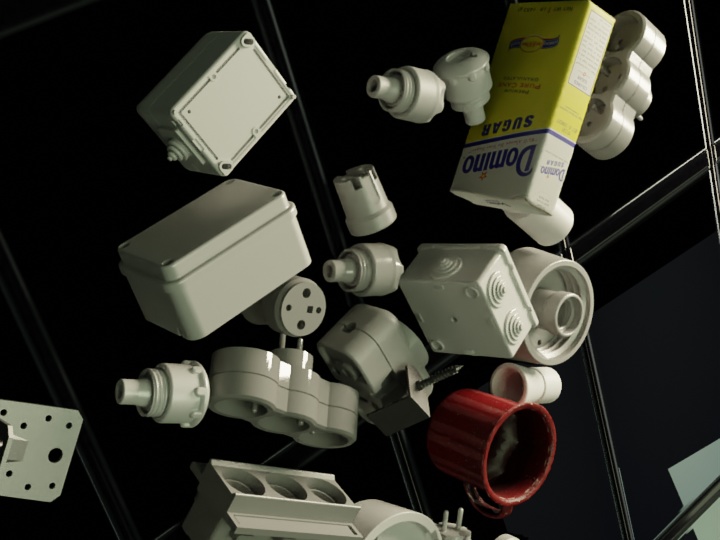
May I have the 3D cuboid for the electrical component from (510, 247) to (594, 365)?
[{"bbox_3d":[0.171,0.036,0.994,0.108,0.060,0.108,-9,105,-38],"label":"electrical component"}]

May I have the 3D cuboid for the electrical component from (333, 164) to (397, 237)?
[{"bbox_3d":[0.003,-0.056,0.851,0.040,0.040,0.046,-34,113,-29],"label":"electrical component"}]

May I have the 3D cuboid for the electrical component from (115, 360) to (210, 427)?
[{"bbox_3d":[-0.141,0.087,0.759,0.062,0.048,0.048,7,95,-34],"label":"electrical component"}]

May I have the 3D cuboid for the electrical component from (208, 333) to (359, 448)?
[{"bbox_3d":[-0.056,0.083,0.825,0.138,0.052,0.073,28,55,-41],"label":"electrical component"}]

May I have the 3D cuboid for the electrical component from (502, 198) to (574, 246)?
[{"bbox_3d":[0.153,-0.059,0.970,0.081,0.043,0.043,35,77,-38],"label":"electrical component"}]

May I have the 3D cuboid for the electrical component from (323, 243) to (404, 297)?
[{"bbox_3d":[0.000,0.000,0.857,0.062,0.043,0.043,-2,101,-38],"label":"electrical component"}]

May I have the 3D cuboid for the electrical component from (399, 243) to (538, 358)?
[{"bbox_3d":[0.089,0.027,0.901,0.048,0.100,0.099,-52,128,-35],"label":"electrical component"}]

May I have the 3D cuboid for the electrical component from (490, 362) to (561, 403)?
[{"bbox_3d":[0.159,0.109,1.013,0.065,0.044,0.044,4,97,-45],"label":"electrical component"}]

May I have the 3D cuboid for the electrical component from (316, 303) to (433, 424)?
[{"bbox_3d":[0.016,0.077,0.879,0.059,0.054,0.095,-45,124,-24],"label":"electrical component"}]

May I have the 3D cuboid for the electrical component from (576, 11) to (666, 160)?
[{"bbox_3d":[0.253,-0.168,1.024,0.074,0.052,0.138,28,81,-40],"label":"electrical component"}]

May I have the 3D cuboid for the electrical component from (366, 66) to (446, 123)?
[{"bbox_3d":[0.034,-0.141,0.855,0.062,0.043,0.043,4,97,-39],"label":"electrical component"}]

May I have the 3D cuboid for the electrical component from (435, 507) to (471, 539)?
[{"bbox_3d":[0.080,0.252,0.973,0.083,0.047,0.075,3,97,-40],"label":"electrical component"}]

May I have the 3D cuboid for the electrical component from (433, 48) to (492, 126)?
[{"bbox_3d":[0.090,-0.151,0.900,0.048,0.048,0.062,-40,129,-27],"label":"electrical component"}]

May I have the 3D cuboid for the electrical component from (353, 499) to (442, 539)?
[{"bbox_3d":[0.011,0.246,0.906,0.108,0.060,0.108,-9,105,-38],"label":"electrical component"}]

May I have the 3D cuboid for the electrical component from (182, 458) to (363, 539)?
[{"bbox_3d":[-0.069,0.188,0.821,0.121,0.079,0.063,17,107,-40],"label":"electrical component"}]

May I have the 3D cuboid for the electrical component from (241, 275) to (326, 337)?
[{"bbox_3d":[-0.058,0.024,0.806,0.045,0.055,0.045,-9,105,-38],"label":"electrical component"}]

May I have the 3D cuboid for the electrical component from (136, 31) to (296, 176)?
[{"bbox_3d":[-0.104,-0.110,0.735,0.096,0.061,0.061,-52,126,-19],"label":"electrical component"}]

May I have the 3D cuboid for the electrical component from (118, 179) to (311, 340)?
[{"bbox_3d":[-0.101,-0.011,0.748,0.113,0.078,0.057,-35,123,-29],"label":"electrical component"}]

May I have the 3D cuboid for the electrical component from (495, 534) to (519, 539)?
[{"bbox_3d":[0.153,0.282,1.040,0.040,0.046,0.040,-9,104,-38],"label":"electrical component"}]
